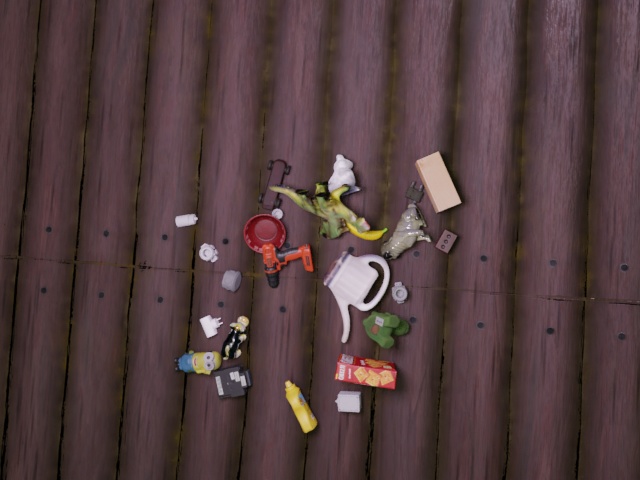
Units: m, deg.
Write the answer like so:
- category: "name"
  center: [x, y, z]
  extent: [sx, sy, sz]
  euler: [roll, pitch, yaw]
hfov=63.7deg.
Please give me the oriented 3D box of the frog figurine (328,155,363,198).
- category: "frog figurine"
  center: [0.080, -0.244, 1.942]
  extent: [0.123, 0.136, 0.160]
  euler: [-18, 88, -11]

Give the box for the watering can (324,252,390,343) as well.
- category: "watering can"
  center: [0.110, 0.193, 1.932]
  extent: [0.225, 0.104, 0.347]
  euler: [34, 91, 7]

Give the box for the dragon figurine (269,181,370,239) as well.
- category: "dragon figurine"
  center: [0.006, -0.097, 1.919]
  extent: [0.411, 0.124, 0.238]
  euler: [9, 128, 33]
